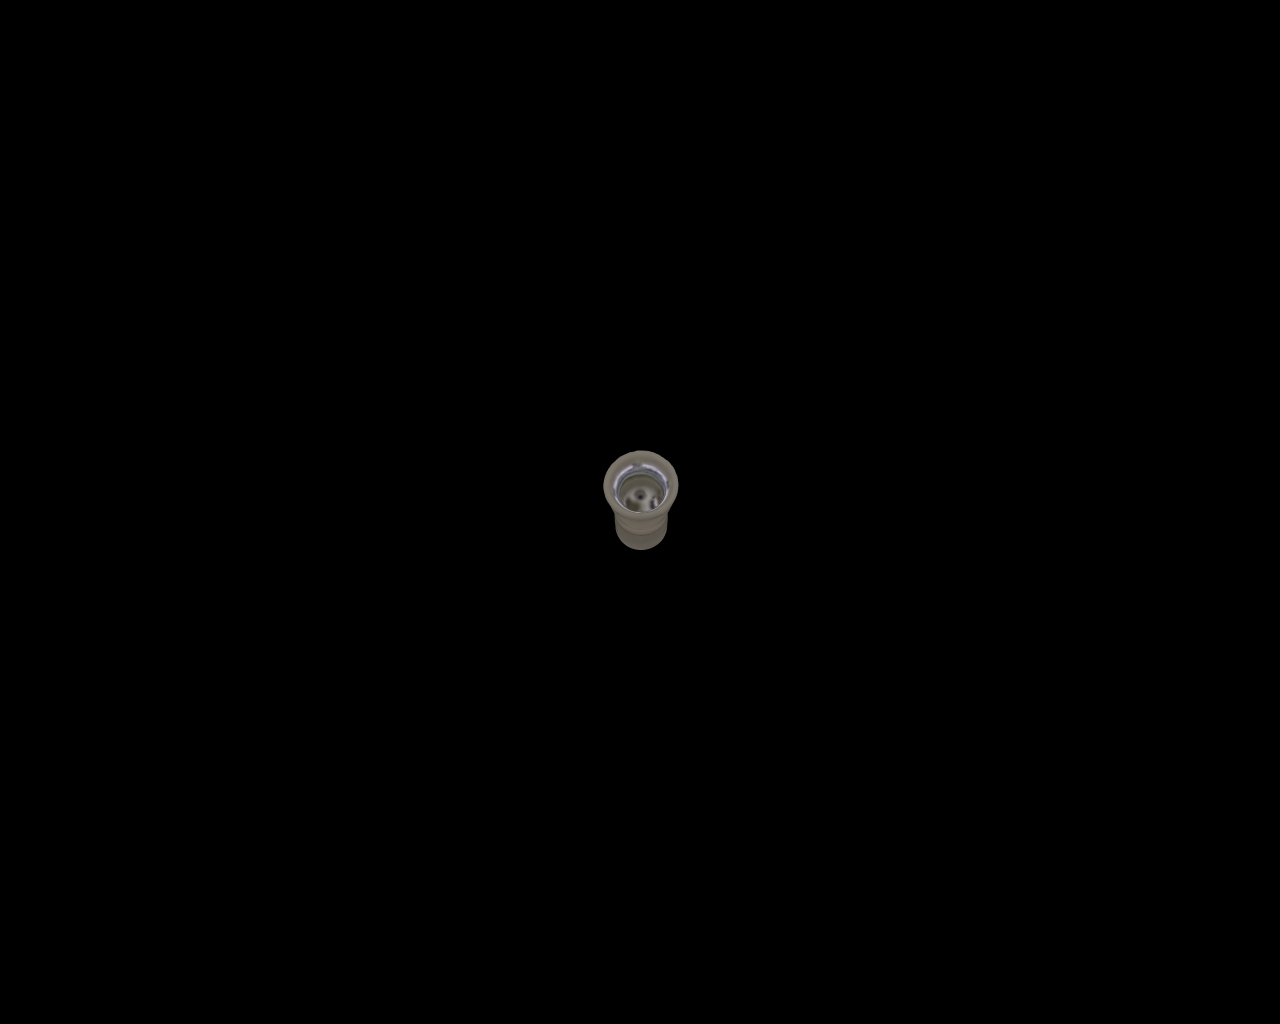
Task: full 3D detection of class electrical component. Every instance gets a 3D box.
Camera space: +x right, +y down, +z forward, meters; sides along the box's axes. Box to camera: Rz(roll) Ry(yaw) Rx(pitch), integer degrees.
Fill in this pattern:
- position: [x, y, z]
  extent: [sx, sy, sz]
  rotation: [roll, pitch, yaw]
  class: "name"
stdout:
- position: [0.001, -0.003, 0.650]
  extent: [0.044, 0.044, 0.065]
  rotation: [0, -26, 0]
  class: "electrical component"
